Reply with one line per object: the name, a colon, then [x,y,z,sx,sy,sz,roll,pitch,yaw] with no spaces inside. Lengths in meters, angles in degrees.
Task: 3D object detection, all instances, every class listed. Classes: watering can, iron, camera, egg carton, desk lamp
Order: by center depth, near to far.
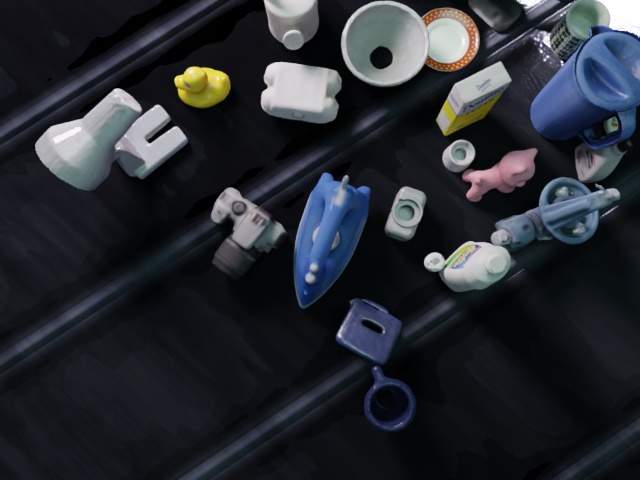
desk lamp: [-0.367,-0.179,1.021,0.203,0.213,0.118,-40,86,-3]
iron: [0.010,0.004,1.039,0.118,0.141,0.258,19,85,2]
watering can: [-0.050,-0.438,1.052,0.101,0.194,0.173,-26,85,-2]
camera: [-0.151,-0.006,1.061,0.143,0.101,0.137,36,86,3]
egg carton: [-0.036,-0.282,1.101,0.150,0.069,0.107,7,85,1]

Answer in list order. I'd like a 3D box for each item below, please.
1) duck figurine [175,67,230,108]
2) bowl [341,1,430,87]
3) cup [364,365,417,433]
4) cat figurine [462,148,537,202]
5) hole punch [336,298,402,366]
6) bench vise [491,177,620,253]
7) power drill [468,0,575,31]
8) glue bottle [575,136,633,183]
duck figurine: [-0.227,-0.302,1.095,0.104,0.086,0.077,-8,85,0]
bowl: [0.123,-0.366,1.104,0.167,0.075,0.167,0,85,0]
cup: [0.117,0.280,1.037,0.091,0.095,0.118,-22,85,-1]
cat figurine: [0.339,-0.123,1.060,0.128,0.118,0.067,-17,85,-1]
hole punch: [0.088,0.165,1.049,0.108,0.091,0.101,27,86,3]
bench vise: [0.415,-0.030,1.000,0.207,0.220,0.121,-40,86,-3]
power drill: [0.351,-0.475,1.046,0.229,0.208,0.075,44,87,4]
glue bottle: [0.514,-0.154,1.034,0.037,0.173,0.078,-10,85,0]
